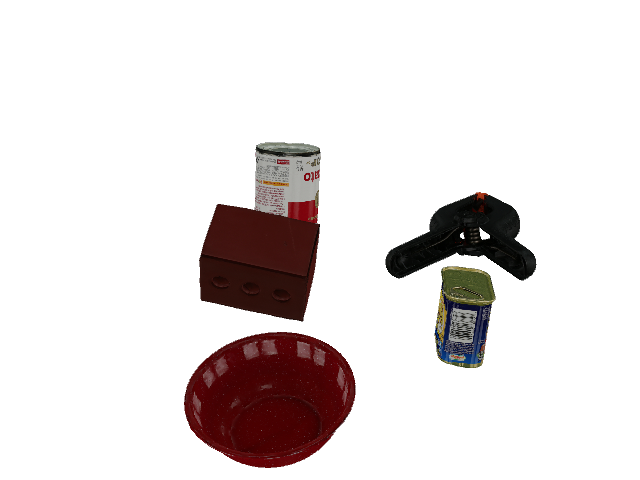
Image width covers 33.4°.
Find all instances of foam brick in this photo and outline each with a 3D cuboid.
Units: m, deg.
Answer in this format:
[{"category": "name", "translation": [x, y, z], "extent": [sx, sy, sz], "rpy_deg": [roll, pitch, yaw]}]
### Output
[{"category": "foam brick", "translation": [-0.043, 0.015, 0.755], "extent": [0.078, 0.051, 0.053], "rpy_deg": [11, -38, 4]}]

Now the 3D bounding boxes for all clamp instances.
[{"category": "clamp", "translation": [0.138, -0.003, 0.916], "extent": [0.120, 0.039, 0.171], "rpy_deg": [9, 26, 22]}]

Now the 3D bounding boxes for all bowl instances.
[{"category": "bowl", "translation": [-0.045, 0.160, 1.009], "extent": [0.162, 0.055, 0.162], "rpy_deg": [-5, 38, 3]}]

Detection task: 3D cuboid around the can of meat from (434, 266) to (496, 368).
[{"category": "can of meat", "translation": [0.162, 0.087, 1.216], "extent": [0.057, 0.084, 0.102], "rpy_deg": [6, 19, 1]}]

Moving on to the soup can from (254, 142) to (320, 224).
[{"category": "soup can", "translation": [-0.036, -0.046, 1.094], "extent": [0.068, 0.102, 0.068], "rpy_deg": [3, 14, -1]}]
